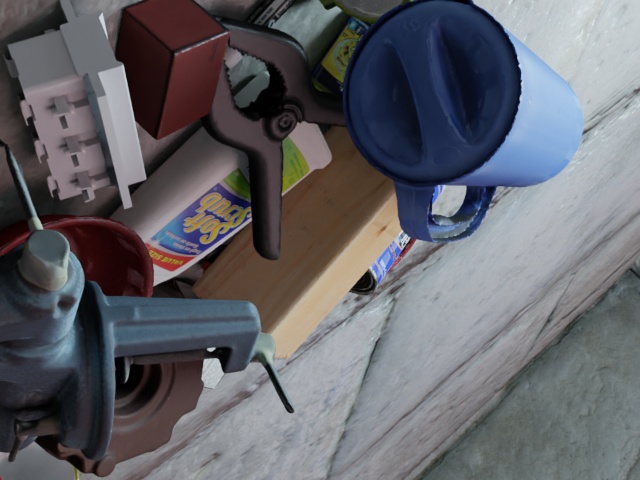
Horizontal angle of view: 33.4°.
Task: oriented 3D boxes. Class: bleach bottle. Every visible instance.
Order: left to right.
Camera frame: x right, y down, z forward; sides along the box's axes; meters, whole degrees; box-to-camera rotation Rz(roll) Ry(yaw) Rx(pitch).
[{"bbox_3d":[-0.108,-0.021,0.872,0.250,0.068,0.102,-43,148,-7],"label":"bleach bottle"}]

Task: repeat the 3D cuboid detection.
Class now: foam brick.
[{"bbox_3d":[-0.102,-0.119,0.721,0.052,0.051,0.078,-33,156,-39],"label":"foam brick"}]

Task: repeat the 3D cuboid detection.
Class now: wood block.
[{"bbox_3d":[-0.006,0.002,0.966,0.206,0.090,0.090,-48,160,6],"label":"wood block"}]

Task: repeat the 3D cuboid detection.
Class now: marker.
[{"bbox_3d":[-0.051,-0.157,0.801,0.121,0.020,0.020,-47,160,-1],"label":"marker"}]

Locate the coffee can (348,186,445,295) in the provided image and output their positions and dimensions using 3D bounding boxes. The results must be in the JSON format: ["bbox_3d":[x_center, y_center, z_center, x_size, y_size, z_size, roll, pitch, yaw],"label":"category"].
[{"bbox_3d":[0.050,-0.030,1.082,0.140,0.103,0.103,-54,164,-23],"label":"coffee can"}]

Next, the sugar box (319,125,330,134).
[{"bbox_3d":[0.075,-0.152,1.035,0.176,0.048,0.093,-36,159,-20],"label":"sugar box"}]

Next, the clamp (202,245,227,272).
[{"bbox_3d":[-0.059,0.025,1.096,0.171,0.039,0.120,-23,134,-46],"label":"clamp"}]

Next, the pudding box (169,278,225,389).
[{"bbox_3d":[-0.124,0.094,1.049,0.113,0.039,0.090,24,108,-48],"label":"pudding box"}]

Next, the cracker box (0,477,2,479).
[{"bbox_3d":[-0.363,0.240,0.796,0.164,0.072,0.213,-43,166,34],"label":"cracker box"}]

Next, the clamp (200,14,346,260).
[{"bbox_3d":[-0.038,-0.085,0.809,0.164,0.036,0.209,-51,133,0],"label":"clamp"}]

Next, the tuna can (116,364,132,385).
[{"bbox_3d":[-0.216,0.134,0.993,0.086,0.034,0.086,-40,159,-20],"label":"tuna can"}]

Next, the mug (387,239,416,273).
[{"bbox_3d":[0.047,-0.009,1.192,0.117,0.081,0.093,-33,156,-35],"label":"mug"}]

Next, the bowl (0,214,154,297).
[{"bbox_3d":[-0.203,0.039,0.771,0.161,0.055,0.162,-27,138,-27],"label":"bowl"}]

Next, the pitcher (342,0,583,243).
[{"bbox_3d":[0.124,-0.091,0.839,0.149,0.145,0.242,-39,162,21],"label":"pitcher"}]

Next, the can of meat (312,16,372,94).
[{"bbox_3d":[0.050,-0.142,0.917,0.084,0.102,0.057,-54,159,12],"label":"can of meat"}]
